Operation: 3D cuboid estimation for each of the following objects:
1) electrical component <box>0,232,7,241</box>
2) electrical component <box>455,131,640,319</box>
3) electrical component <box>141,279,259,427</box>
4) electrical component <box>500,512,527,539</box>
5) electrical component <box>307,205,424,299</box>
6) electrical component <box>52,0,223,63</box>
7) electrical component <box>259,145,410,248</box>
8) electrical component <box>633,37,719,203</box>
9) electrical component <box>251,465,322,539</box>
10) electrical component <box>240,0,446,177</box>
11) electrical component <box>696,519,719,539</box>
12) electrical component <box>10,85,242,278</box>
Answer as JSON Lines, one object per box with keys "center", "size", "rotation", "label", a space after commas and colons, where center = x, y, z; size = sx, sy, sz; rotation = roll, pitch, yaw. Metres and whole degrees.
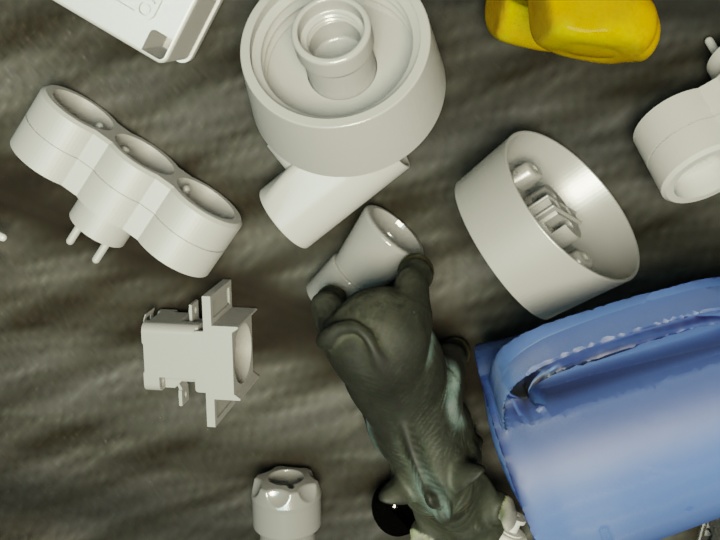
{"center": [-0.251, -0.025, 0.651], "size": [0.076, 0.047, 0.083], "rotation": [22, 106, 2], "label": "electrical component"}
{"center": [0.099, -0.025, 0.578], "size": [0.064, 0.099, 0.099], "rotation": [-34, 97, 21], "label": "electrical component"}
{"center": [-0.097, 0.049, 0.650], "size": [0.064, 0.042, 0.081], "rotation": [2, 103, 9], "label": "electrical component"}
{"center": [0.082, 0.183, 0.659], "size": [0.040, 0.040, 0.078], "rotation": [21, 106, 3], "label": "electrical component"}
{"center": [0.000, 0.000, 0.625], "size": [0.044, 0.044, 0.065], "rotation": [41, 111, -3], "label": "electrical component"}
{"center": [-0.121, -0.185, 0.588], "size": [0.109, 0.056, 0.108], "rotation": [31, 106, 0], "label": "electrical component"}
{"center": [-0.026, -0.066, 0.611], "size": [0.077, 0.043, 0.079], "rotation": [-38, 96, 15], "label": "electrical component"}
{"center": [0.208, -0.100, 0.565], "size": [0.138, 0.052, 0.073], "rotation": [-30, 59, 20], "label": "electrical component"}
{"center": [-0.045, 0.157, 0.669], "size": [0.043, 0.043, 0.062], "rotation": [2, 106, 8], "label": "electrical component"}
{"center": [-0.011, -0.110, 0.563], "size": [0.108, 0.060, 0.108], "rotation": [-3, 70, 7], "label": "electrical component"}
{"center": [0.248, 0.215, 0.633], "size": [0.105, 0.060, 0.186], "rotation": [11, 105, 5], "label": "electrical component"}
{"center": [-0.145, -0.038, 0.630], "size": [0.138, 0.052, 0.073], "rotation": [36, 106, -2], "label": "electrical component"}
